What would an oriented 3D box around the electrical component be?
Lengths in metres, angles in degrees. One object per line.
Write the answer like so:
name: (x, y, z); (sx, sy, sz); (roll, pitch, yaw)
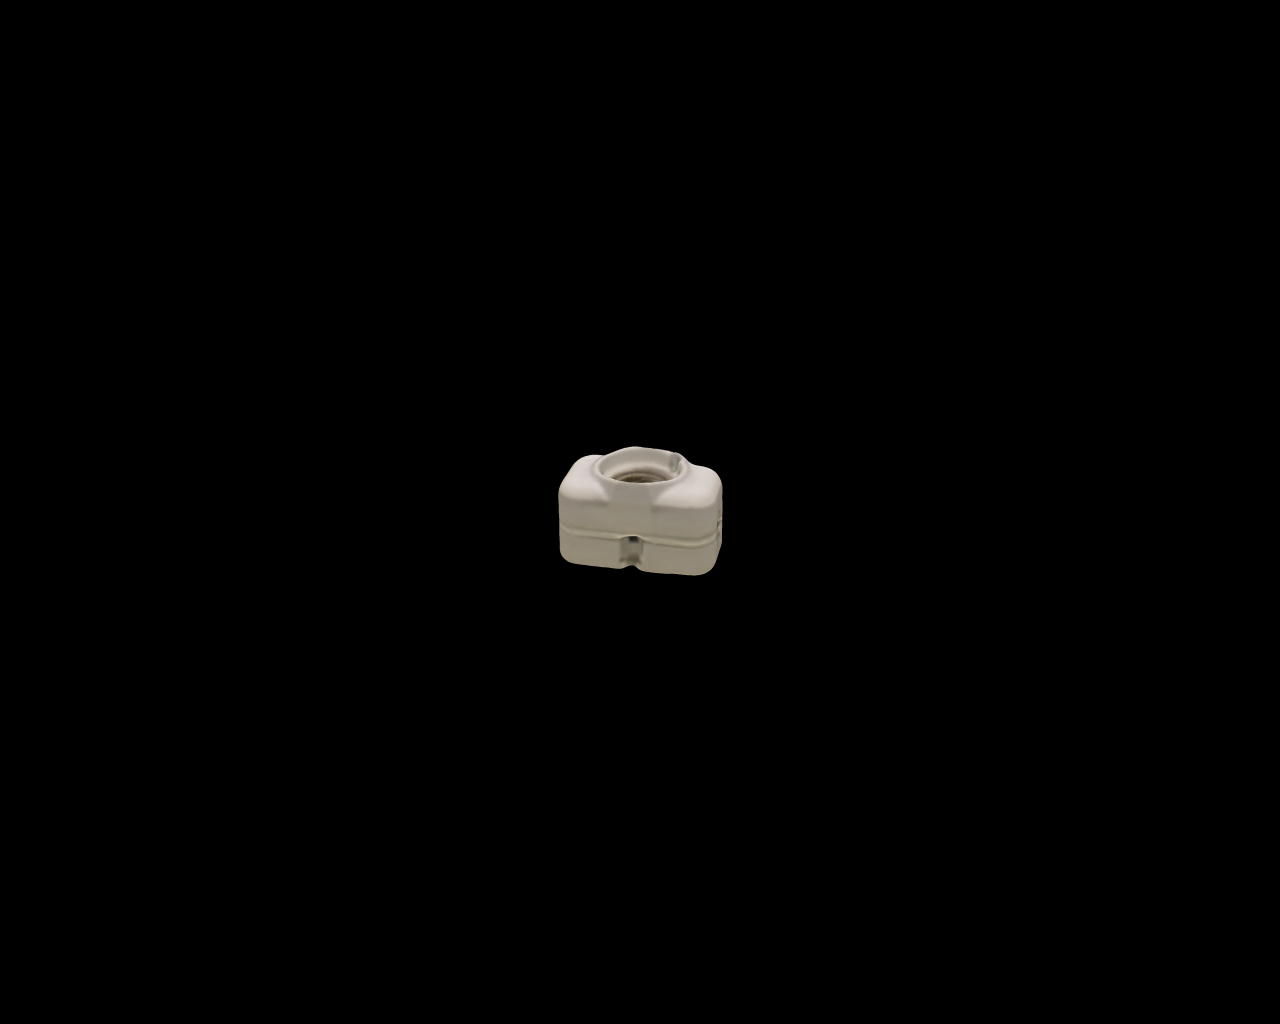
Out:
electrical component: (0.001, -0.003, 0.650); (0.095, 0.059, 0.054); (6, 28, 12)
